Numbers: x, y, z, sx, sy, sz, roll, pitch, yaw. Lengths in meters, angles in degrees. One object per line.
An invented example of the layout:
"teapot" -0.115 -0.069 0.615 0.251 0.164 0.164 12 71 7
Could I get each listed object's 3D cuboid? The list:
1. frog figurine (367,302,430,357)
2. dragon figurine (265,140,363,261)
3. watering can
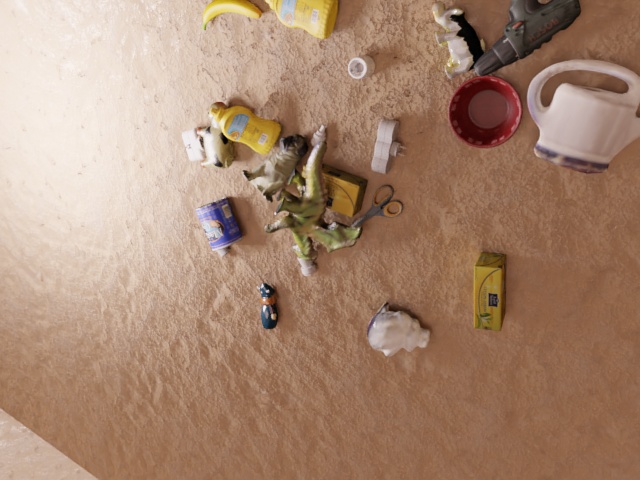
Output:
"frog figurine" 0.215 0.264 1.424 0.161 0.122 0.136 29 101 29
"dragon figurine" 0.004 -0.069 1.363 0.242 0.125 0.402 29 137 -11
"watering can" 0.590 -0.236 1.048 0.348 0.106 0.220 18 117 11
